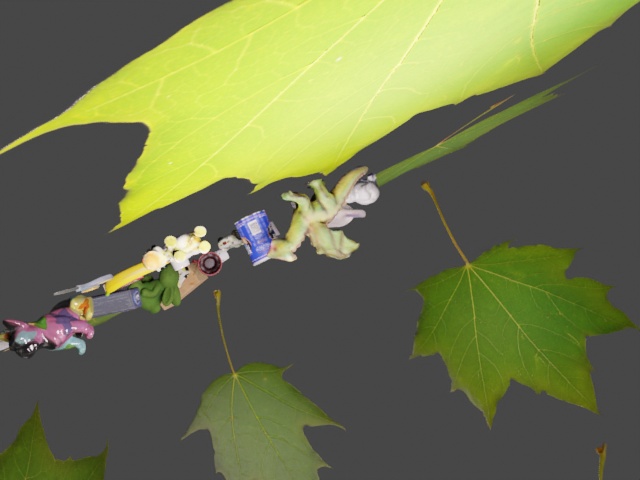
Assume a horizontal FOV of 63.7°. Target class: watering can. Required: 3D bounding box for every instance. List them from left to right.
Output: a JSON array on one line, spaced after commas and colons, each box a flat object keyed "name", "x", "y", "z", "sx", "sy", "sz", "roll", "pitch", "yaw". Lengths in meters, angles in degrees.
[{"name": "watering can", "x": 0.006, "y": -0.102, "z": 2.024, "sx": 0.347, "sy": 0.104, "sz": 0.224, "roll": 1, "pitch": 180, "yaw": 36}]

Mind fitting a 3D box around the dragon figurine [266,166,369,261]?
[{"name": "dragon figurine", "x": 0.023, "y": -0.058, "z": 1.457, "sx": 0.414, "sy": 0.244, "sz": 0.120, "roll": -23, "pitch": 172, "yaw": -24}]

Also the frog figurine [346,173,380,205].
[{"name": "frog figurine", "x": 0.149, "y": -0.176, "z": 2.005, "sx": 0.161, "sy": 0.121, "sz": 0.137, "roll": -37, "pitch": -157, "yaw": -26}]
